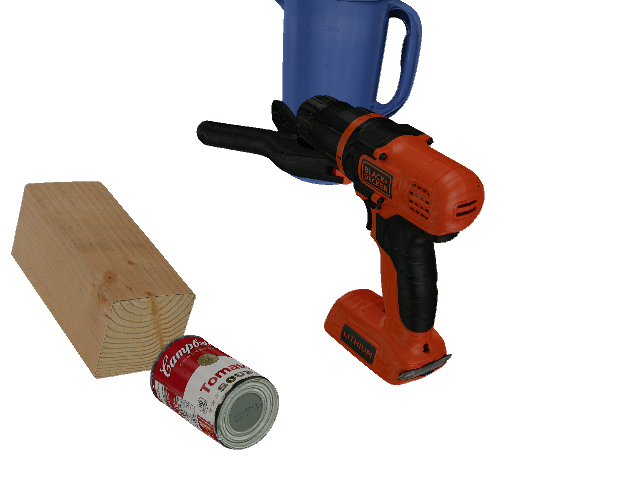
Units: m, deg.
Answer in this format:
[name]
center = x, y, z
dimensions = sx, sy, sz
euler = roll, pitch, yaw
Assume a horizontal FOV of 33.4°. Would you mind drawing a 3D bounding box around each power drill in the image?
[power drill]
center = 0.041, -0.002, 0.790
dimensions = 0.057, 0.188, 0.185
euler = -20, 36, -28

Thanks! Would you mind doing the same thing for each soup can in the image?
[soup can]
center = -0.093, 0.131, 0.926
dimensions = 0.068, 0.068, 0.102
euler = 0, 16, -42

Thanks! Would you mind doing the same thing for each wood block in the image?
[wood block]
center = -0.220, 0.032, 1.059
dimensions = 0.090, 0.091, 0.206
euler = -4, 36, -40

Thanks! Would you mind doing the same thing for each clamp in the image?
[clamp]
center = -0.041, -0.097, 1.077
dimensions = 0.120, 0.039, 0.172
euler = -23, 36, -31

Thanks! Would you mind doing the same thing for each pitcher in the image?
[pitcher]
center = 0.023, -0.195, 1.311
dimensions = 0.144, 0.243, 0.149
euler = -9, 29, -27
